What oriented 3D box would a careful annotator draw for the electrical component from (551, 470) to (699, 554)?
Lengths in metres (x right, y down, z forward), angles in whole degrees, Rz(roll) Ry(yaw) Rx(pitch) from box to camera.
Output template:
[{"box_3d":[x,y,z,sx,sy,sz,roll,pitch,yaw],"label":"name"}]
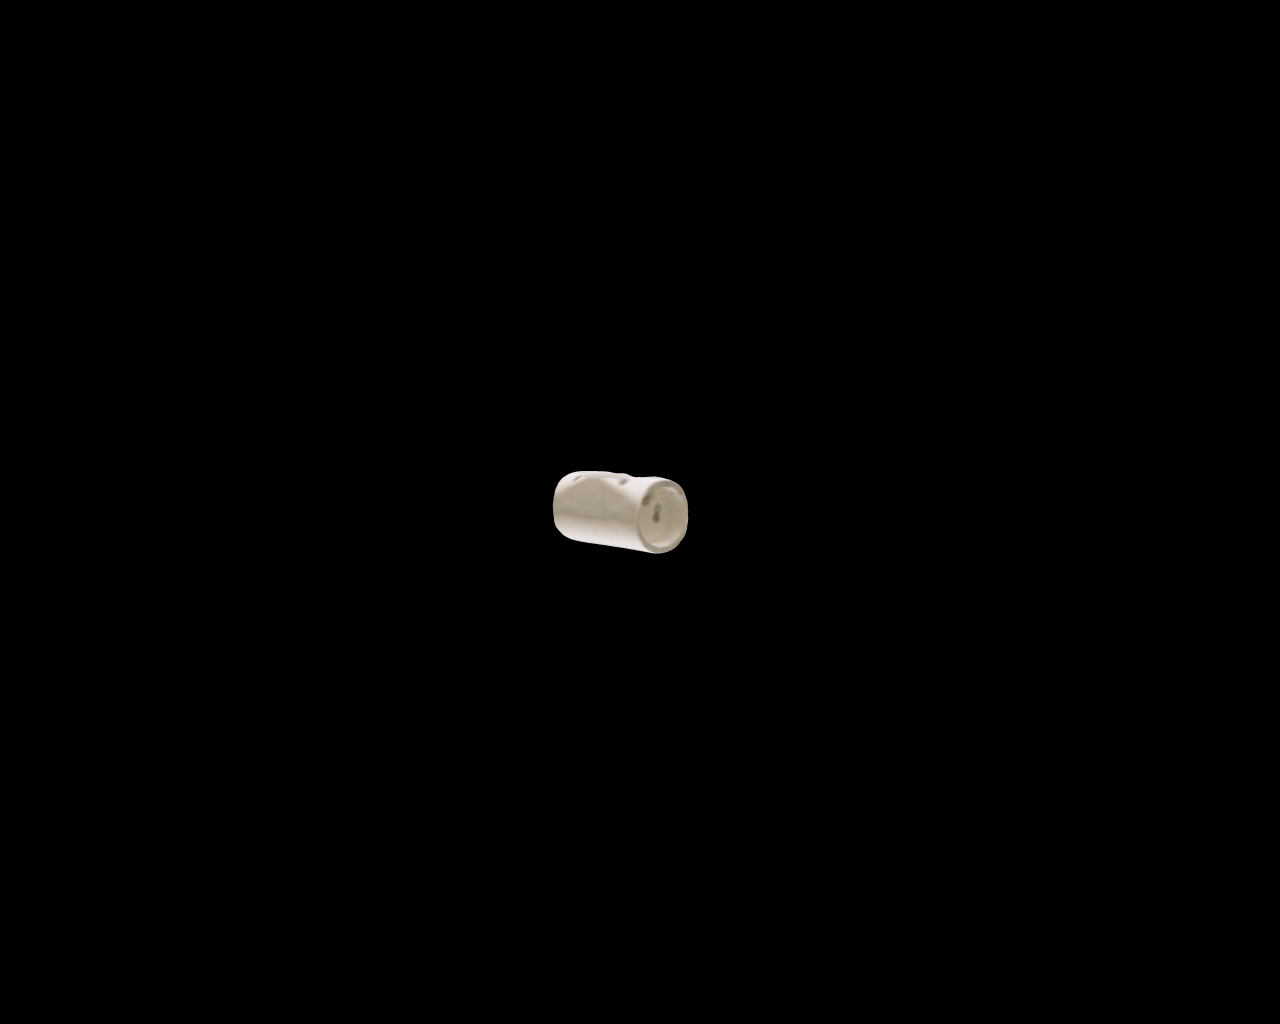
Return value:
[{"box_3d":[0.001,-0.003,0.650,0.079,0.044,0.077,-6,9,-43],"label":"electrical component"}]
